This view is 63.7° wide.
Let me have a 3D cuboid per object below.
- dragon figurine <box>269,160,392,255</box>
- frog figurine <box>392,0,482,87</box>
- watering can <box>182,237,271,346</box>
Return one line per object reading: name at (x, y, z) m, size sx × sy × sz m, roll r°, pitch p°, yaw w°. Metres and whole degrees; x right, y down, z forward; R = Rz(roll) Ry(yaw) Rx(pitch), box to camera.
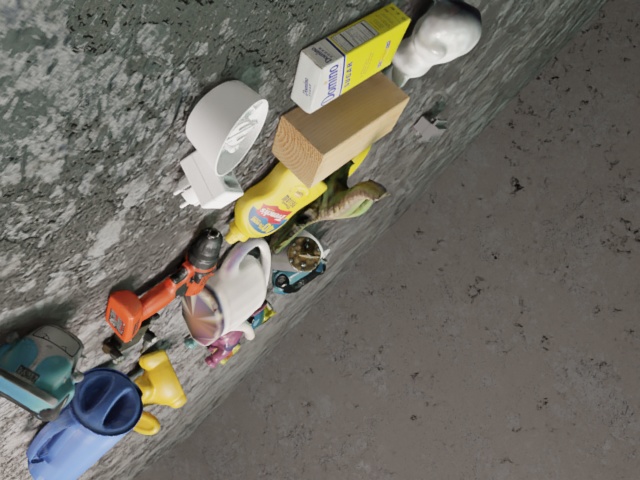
dragon figurine at (0.003, -0.050, 0.986) m, size 0.242 × 0.121 × 0.414 m, roll -44°, pitch -170°, yaw 7°
frog figurine at (0.180, -0.311, 0.829) m, size 0.157 × 0.122 × 0.140 m, roll -63°, pitch -178°, yaw 24°
watering can at (-0.189, 0.146, 1.102) m, size 0.228 × 0.105 × 0.339 m, roll -35°, pitch 147°, yaw -45°
